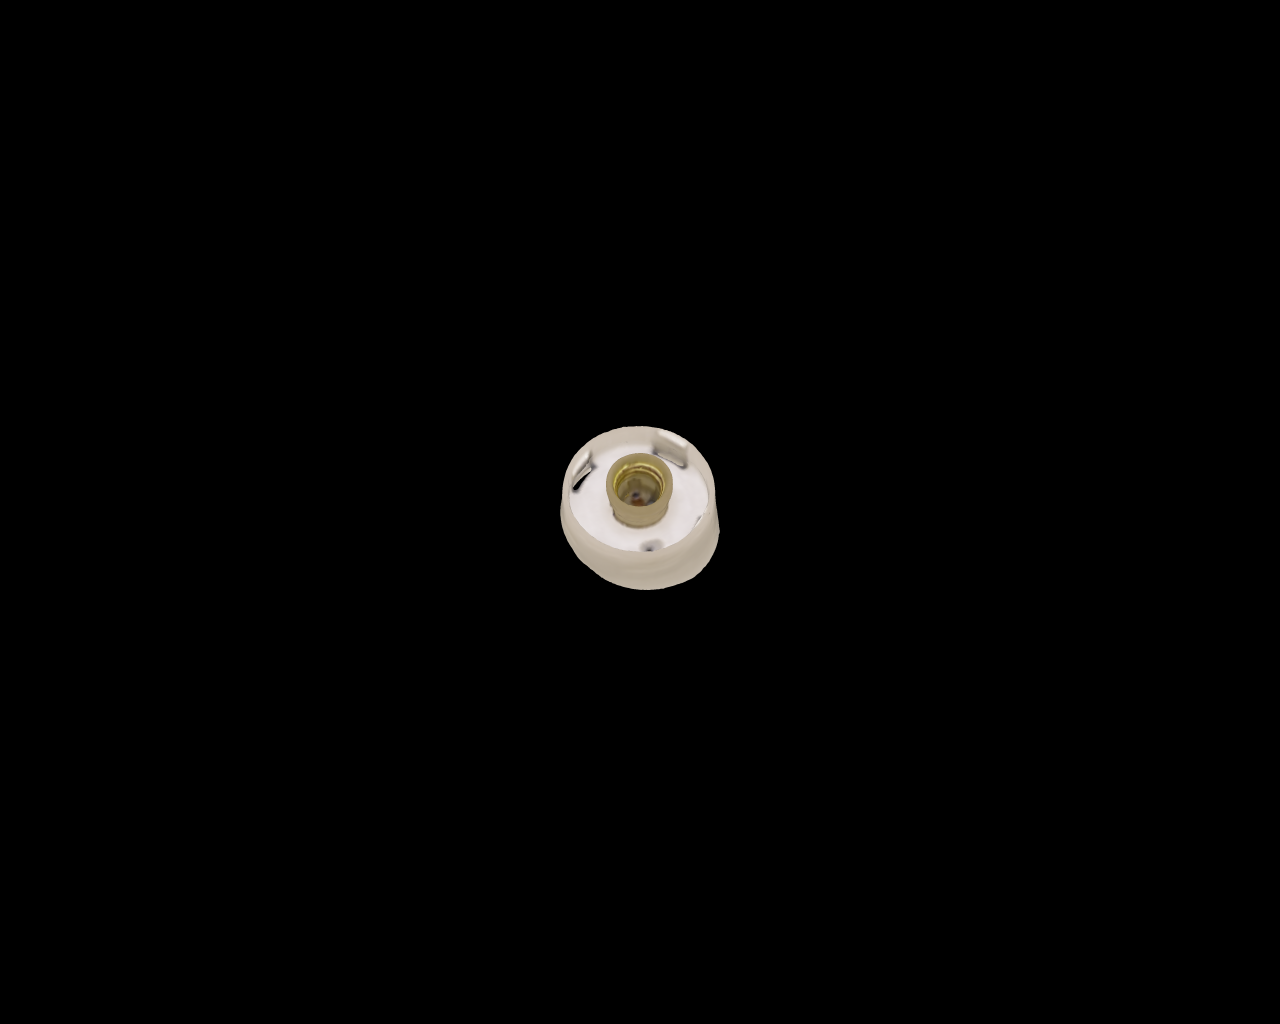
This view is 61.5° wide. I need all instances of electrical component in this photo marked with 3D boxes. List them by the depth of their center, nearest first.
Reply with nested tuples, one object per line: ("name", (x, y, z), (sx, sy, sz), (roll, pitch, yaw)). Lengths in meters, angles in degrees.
("electrical component", (0.001, -0.003, 0.650), (0.099, 0.099, 0.064), (0, -32, 0))
